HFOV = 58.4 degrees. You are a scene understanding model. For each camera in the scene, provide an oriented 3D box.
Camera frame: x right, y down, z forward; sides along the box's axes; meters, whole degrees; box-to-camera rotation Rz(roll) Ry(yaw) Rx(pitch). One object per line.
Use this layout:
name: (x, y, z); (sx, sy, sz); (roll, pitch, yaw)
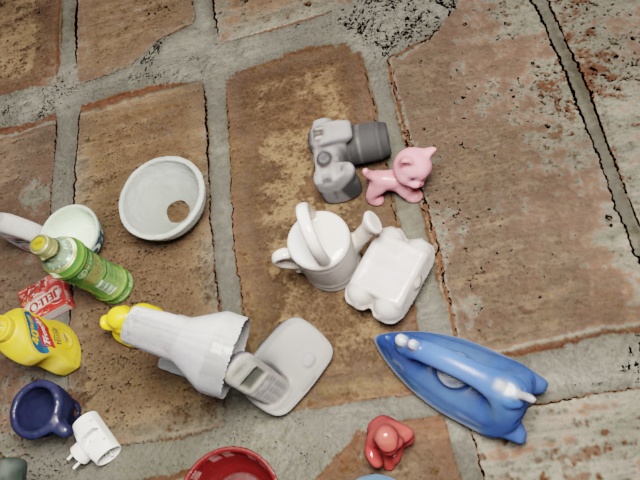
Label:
camera: (0.054, -0.154, 0.995); (0.136, 0.101, 0.143); (-10, 66, 9)

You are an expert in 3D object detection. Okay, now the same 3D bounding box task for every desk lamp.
desk lamp: (-0.188, 0.163, 0.861); (0.202, 0.214, 0.118); (12, 72, 18)

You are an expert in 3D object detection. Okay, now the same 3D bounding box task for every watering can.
watering can: (0.008, 0.001, 0.891); (0.173, 0.194, 0.100); (-38, 65, -3)

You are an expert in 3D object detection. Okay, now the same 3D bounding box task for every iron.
iron: (0.182, 0.181, 0.806); (0.257, 0.142, 0.119); (22, 75, 21)

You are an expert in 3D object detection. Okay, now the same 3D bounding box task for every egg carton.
egg carton: (0.113, 0.055, 0.914); (0.107, 0.069, 0.150); (24, 76, 21)

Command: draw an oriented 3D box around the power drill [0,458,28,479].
power drill: (-0.428, 0.432, 0.811); (0.075, 0.209, 0.229); (-10, 66, 9)

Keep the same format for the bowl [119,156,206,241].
bowl: (-0.277, -0.066, 1.052); (0.167, 0.075, 0.167); (-5, 67, 11)

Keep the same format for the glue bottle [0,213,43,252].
glue bottle: (-0.558, -0.021, 1.045); (0.078, 0.173, 0.037); (-2, 68, 13)

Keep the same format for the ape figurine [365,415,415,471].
ape figurine: (0.095, 0.285, 0.812); (0.077, 0.092, 0.076); (-20, 65, 5)

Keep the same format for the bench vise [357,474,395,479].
bench vise: (0.103, 0.345, 0.715); (0.207, 0.220, 0.121); (-23, 65, 4)

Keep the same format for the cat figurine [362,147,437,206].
cat figurine: (0.132, -0.113, 0.951); (0.127, 0.118, 0.067); (-6, 67, 11)

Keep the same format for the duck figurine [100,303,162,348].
duck figurine: (-0.320, 0.138, 0.973); (0.104, 0.086, 0.077); (-8, 67, 10)

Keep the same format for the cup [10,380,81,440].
cup: (-0.426, 0.286, 0.933); (0.117, 0.095, 0.092); (27, 77, 22)

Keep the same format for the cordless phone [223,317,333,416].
cordless phone: (-0.065, 0.176, 0.842); (0.094, 0.185, 0.148); (34, 79, 23)
